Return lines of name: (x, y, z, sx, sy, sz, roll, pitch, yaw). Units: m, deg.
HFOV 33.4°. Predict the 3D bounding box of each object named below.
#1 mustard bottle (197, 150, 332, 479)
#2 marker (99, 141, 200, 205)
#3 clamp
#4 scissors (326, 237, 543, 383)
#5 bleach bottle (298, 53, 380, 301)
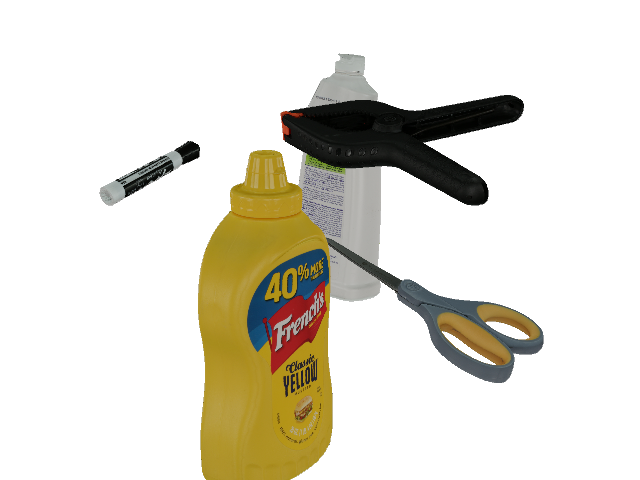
mustard bottle: (-0.031, 0.043, 0.623, 0.058, 0.192, 0.096, 11, 20, 35)
marker: (-0.158, -0.066, 1.010, 0.020, 0.020, 0.120, 0, 26, 42)
clamp: (0.069, -0.094, 0.928, 0.210, 0.036, 0.164, 12, 36, 24)
scissors: (0.088, 0.042, 0.809, 0.096, 0.016, 0.202, -7, 33, -31)
bleach bottle: (0.026, -0.069, 1.131, 0.103, 0.251, 0.067, 16, 16, 36)
